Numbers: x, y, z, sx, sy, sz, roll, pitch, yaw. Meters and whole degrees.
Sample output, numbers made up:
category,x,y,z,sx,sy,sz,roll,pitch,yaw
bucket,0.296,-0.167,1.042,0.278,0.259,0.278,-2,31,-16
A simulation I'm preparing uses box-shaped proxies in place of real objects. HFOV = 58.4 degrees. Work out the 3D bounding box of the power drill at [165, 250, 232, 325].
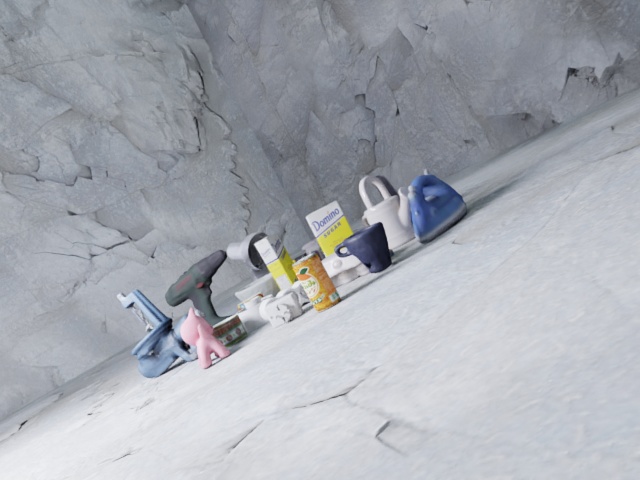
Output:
category,x,y,z,sx,sy,sz,roll,pitch,yaw
power drill,-0.333,0.165,1.695,0.229,0.208,0.076,-27,3,8

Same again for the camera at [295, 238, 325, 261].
category,x,y,z,sx,sy,sz,roll,pitch,yaw
camera,-0.019,0.054,1.821,0.136,0.101,0.143,-27,3,25

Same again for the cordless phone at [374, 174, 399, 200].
category,x,y,z,sx,sy,sz,roll,pitch,yaw
cordless phone,0.202,-0.104,1.701,0.094,0.185,0.147,-29,3,-26

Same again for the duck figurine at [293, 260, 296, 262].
category,x,y,z,sx,sy,sz,roll,pitch,yaw
duck figurine,-0.066,0.098,1.618,0.104,0.086,0.077,-27,3,12

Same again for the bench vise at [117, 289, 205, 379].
category,x,y,z,sx,sy,sz,roll,pitch,yaw
bench vise,-0.373,0.197,1.361,0.207,0.220,0.121,-28,3,-3

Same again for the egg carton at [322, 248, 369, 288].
category,x,y,z,sx,sy,sz,roll,pitch,yaw
egg carton,0.060,0.057,1.297,0.150,0.069,0.107,-27,3,23

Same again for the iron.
category,x,y,z,sx,sy,sz,roll,pitch,yaw
iron,0.254,-0.089,1.352,0.118,0.141,0.259,-26,3,28

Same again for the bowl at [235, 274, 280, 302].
category,x,y,z,sx,sy,sz,roll,pitch,yaw
bowl,-0.162,0.151,1.694,0.167,0.075,0.167,-28,3,2

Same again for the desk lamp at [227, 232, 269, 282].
category,x,y,z,sx,sy,sz,roll,pitch,yaw
desk lamp,-0.211,0.089,1.858,0.118,0.213,0.202,-30,4,-40

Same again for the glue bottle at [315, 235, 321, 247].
category,x,y,z,sx,sy,sz,roll,pitch,yaw
glue bottle,0.015,0.006,1.615,0.037,0.173,0.078,-28,3,-2

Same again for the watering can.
category,x,y,z,sx,sy,sz,roll,pitch,yaw
watering can,0.169,-0.079,1.459,0.172,0.194,0.101,-26,3,25

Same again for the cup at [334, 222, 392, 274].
category,x,y,z,sx,sy,sz,roll,pitch,yaw
cup,0.097,0.028,1.199,0.117,0.095,0.092,-27,3,10

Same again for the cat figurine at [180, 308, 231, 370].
category,x,y,z,sx,sy,sz,roll,pitch,yaw
cat figurine,-0.245,0.197,1.177,0.067,0.118,0.127,-29,3,-21
